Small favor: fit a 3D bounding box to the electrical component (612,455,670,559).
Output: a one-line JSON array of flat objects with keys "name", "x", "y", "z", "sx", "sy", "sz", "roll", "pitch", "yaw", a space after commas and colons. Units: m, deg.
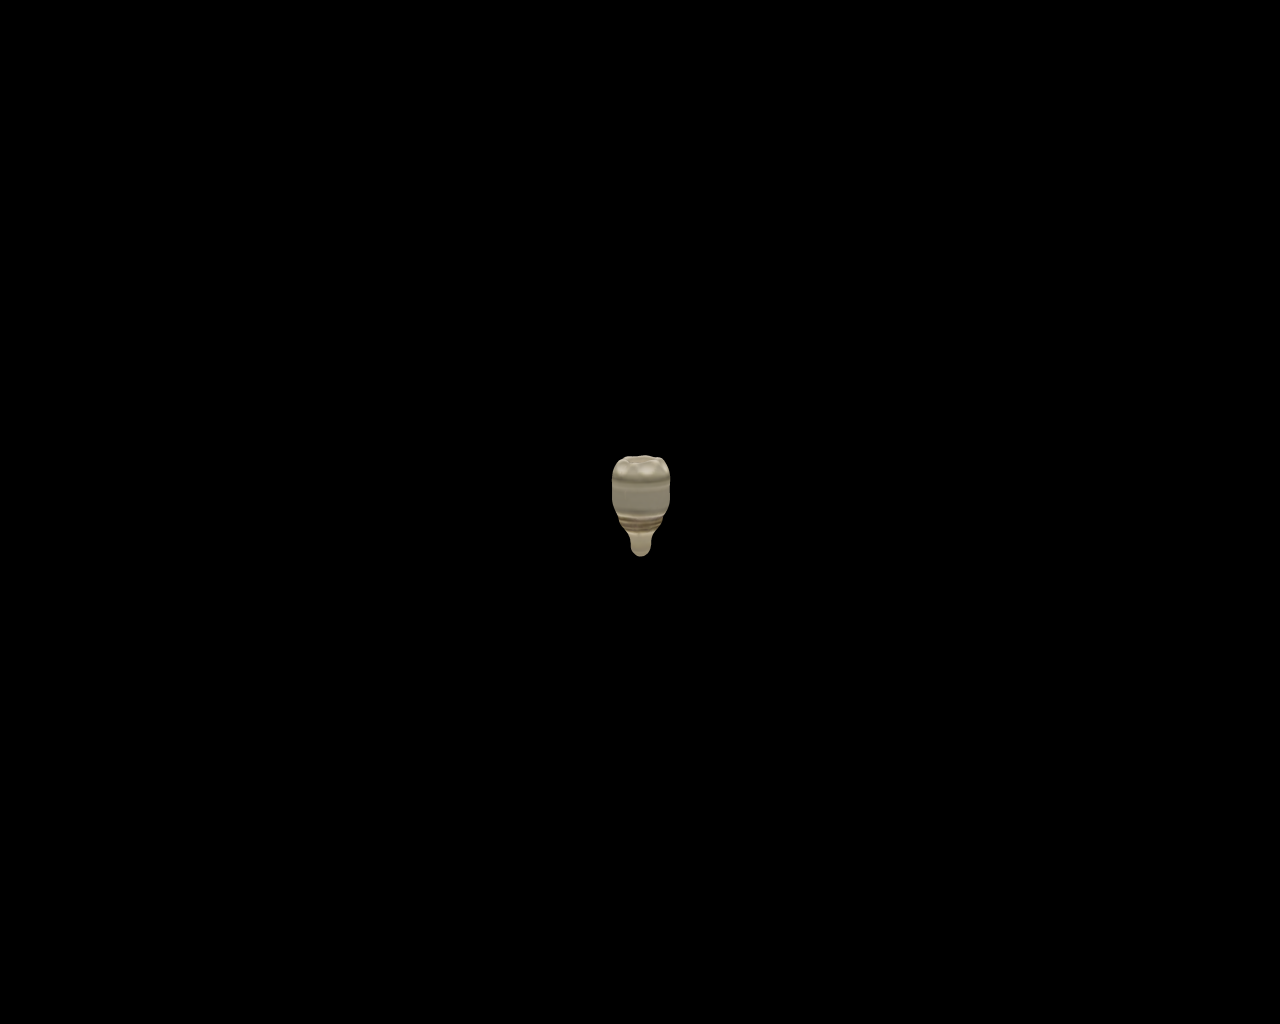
[{"name": "electrical component", "x": 0.001, "y": -0.003, "z": 0.650, "sx": 0.035, "sy": 0.061, "sz": 0.035, "roll": 0, "pitch": 11, "yaw": 0}]
